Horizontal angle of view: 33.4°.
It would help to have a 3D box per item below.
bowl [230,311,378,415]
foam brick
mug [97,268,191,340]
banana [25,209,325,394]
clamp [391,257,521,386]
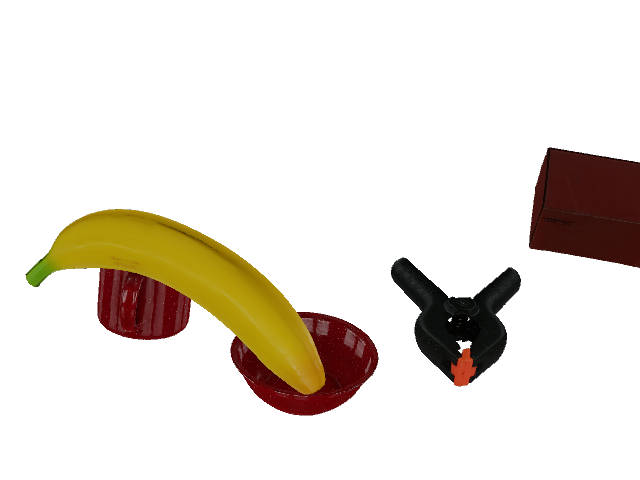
[{"bbox_3d":[-0.018,0.143,1.175,0.162,0.055,0.162,3,28,-2],"label":"bowl"},{"bbox_3d":[0.184,-0.022,0.716,0.078,0.051,0.053,11,-32,6],"label":"foam brick"},{"bbox_3d":[-0.153,0.039,0.928,0.093,0.081,0.117,8,21,-1],"label":"mug"},{"bbox_3d":[-0.081,0.026,0.640,0.198,0.070,0.037,21,25,12],"label":"banana"},{"bbox_3d":[0.132,0.066,0.946,0.120,0.039,0.171,-4,33,-3],"label":"clamp"}]
